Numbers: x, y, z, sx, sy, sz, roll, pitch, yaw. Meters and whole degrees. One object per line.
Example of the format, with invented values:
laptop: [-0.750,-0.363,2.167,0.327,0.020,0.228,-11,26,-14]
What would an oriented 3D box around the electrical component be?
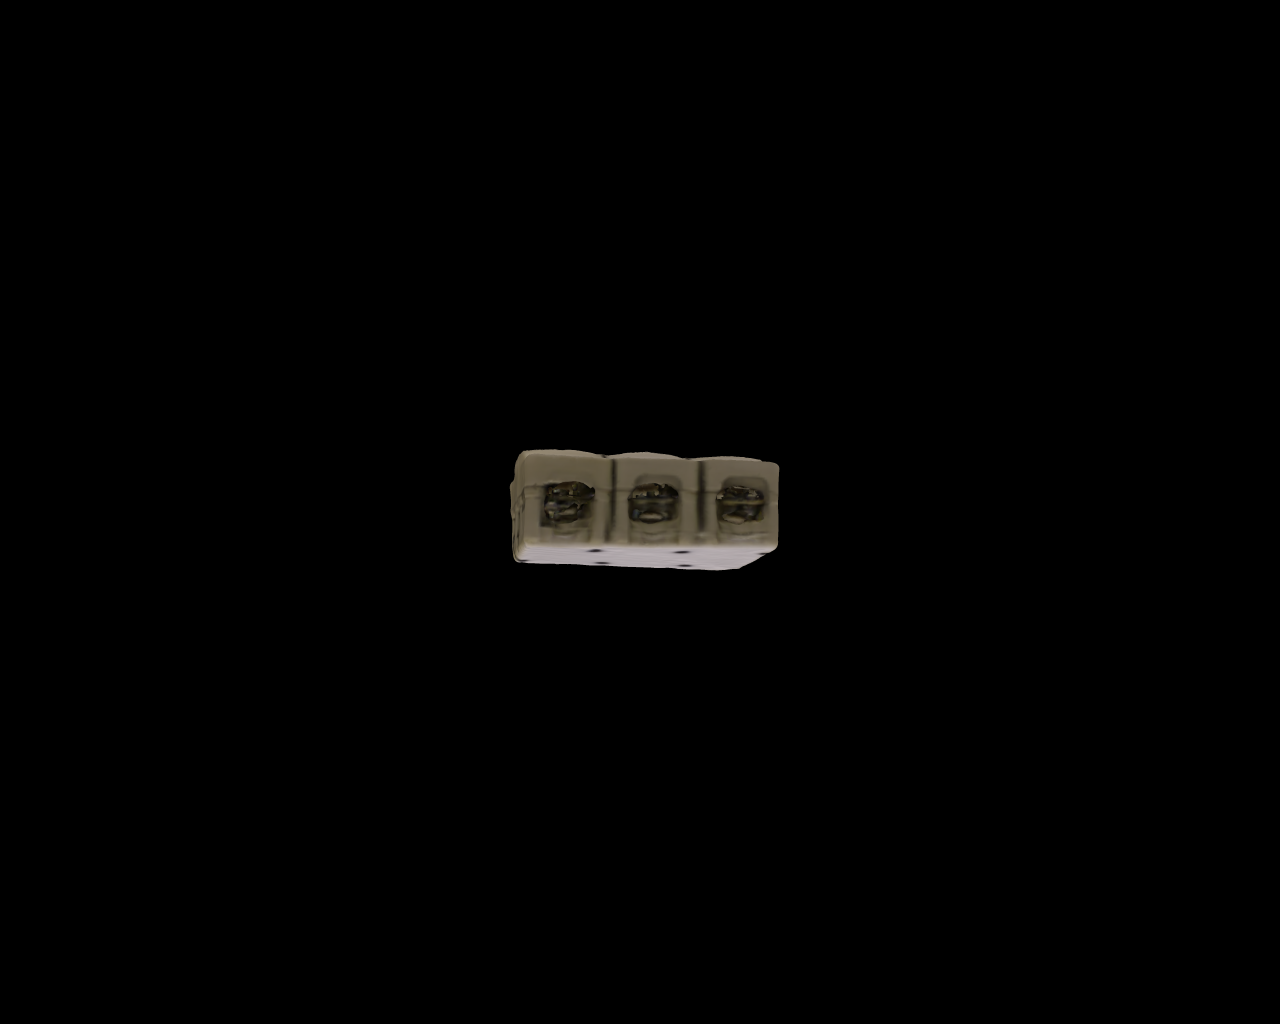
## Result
electrical component: [0.001,-0.003,0.650,0.150,0.061,0.089,2,-11,-12]
